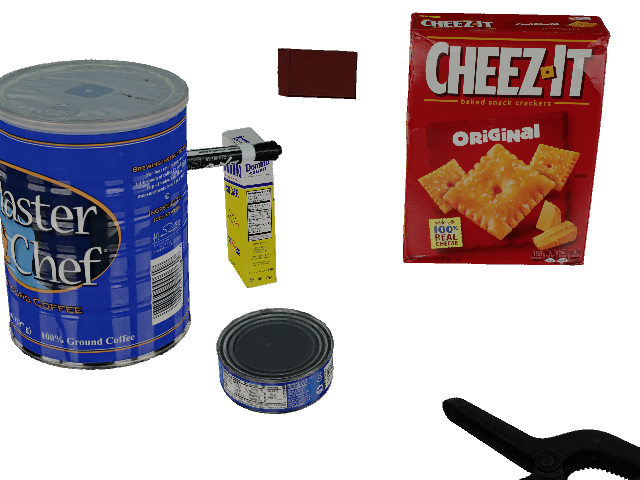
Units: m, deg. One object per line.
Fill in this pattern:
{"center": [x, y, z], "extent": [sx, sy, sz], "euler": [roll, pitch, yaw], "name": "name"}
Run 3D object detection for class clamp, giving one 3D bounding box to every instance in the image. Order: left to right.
{"center": [0.183, 0.202, 0.884], "extent": [0.210, 0.036, 0.164], "euler": [3, 39, 23], "name": "clamp"}

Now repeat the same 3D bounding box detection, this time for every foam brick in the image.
{"center": [-0.004, -0.181, 1.156], "extent": [0.078, 0.051, 0.053], "euler": [0, 11, -14], "name": "foam brick"}

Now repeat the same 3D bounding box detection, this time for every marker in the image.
{"center": [-0.092, -0.077, 0.978], "extent": [0.120, 0.020, 0.020], "euler": [-9, 4, -24], "name": "marker"}

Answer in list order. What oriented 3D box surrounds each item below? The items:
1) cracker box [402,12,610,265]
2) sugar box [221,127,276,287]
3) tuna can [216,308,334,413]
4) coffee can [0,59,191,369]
{"center": [0.156, -0.085, 0.931], "extent": [0.164, 0.214, 0.072], "euler": [2, 25, 3], "name": "cracker box"}
{"center": [-0.088, -0.041, 1.309], "extent": [0.048, 0.176, 0.093], "euler": [-12, 26, -17], "name": "sugar box"}
{"center": [-0.033, 0.088, 0.785], "extent": [0.086, 0.034, 0.086], "euler": [-1, 32, 0], "name": "tuna can"}
{"center": [-0.122, -0.016, 0.580], "extent": [0.103, 0.140, 0.103], "euler": [2, 26, -1], "name": "coffee can"}
